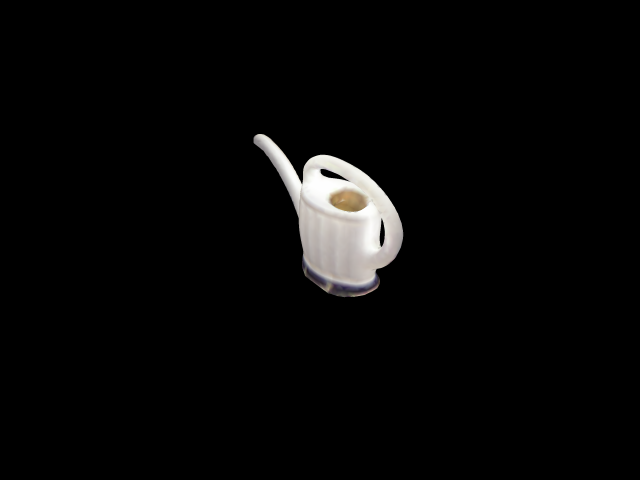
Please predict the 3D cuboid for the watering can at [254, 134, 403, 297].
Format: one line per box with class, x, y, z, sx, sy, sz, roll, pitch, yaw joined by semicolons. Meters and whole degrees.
watering can;0.003;-0.043;0.850;0.105;0.219;0.352;-22;38;-33
